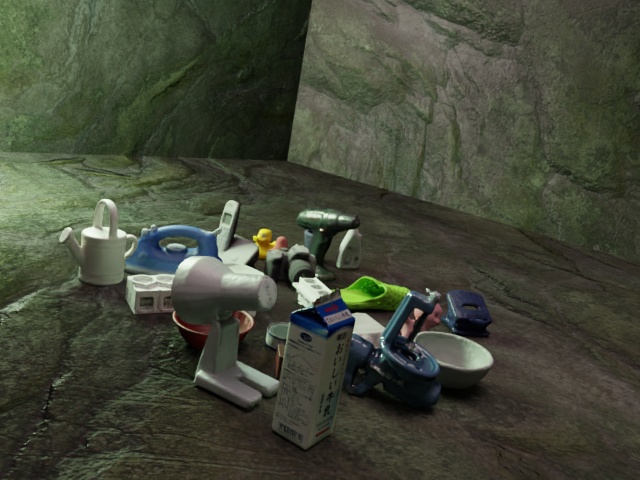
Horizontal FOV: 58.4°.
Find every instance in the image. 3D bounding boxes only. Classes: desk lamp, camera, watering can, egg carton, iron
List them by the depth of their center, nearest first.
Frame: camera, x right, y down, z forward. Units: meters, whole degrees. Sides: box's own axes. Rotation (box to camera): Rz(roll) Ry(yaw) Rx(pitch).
[{"bbox_3d":[-0.157,0.146,0.988,0.202,0.213,0.118,17,16,26],"label":"desk lamp"},{"bbox_3d":[0.084,0.207,1.208,0.107,0.069,0.149,1,17,-32],"label":"egg carton"},{"bbox_3d":[-0.510,0.002,1.337,0.100,0.194,0.173,16,16,23],"label":"watering can"},{"bbox_3d":[-0.373,0.023,1.457,0.258,0.141,0.118,7,15,-11],"label":"iron"},{"bbox_3d":[-0.070,0.073,1.554,0.143,0.101,0.136,6,15,-16],"label":"camera"}]

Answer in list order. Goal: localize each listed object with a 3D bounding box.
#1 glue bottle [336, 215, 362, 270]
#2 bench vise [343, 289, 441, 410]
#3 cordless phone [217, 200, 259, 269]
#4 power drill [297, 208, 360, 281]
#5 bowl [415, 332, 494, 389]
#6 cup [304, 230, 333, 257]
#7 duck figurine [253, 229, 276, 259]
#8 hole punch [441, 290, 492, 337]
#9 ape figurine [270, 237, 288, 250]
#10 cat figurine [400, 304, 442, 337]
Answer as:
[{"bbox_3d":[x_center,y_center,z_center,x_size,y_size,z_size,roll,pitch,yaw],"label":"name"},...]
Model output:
[{"bbox_3d":[0.099,0.006,1.783,0.078,0.173,0.037,3,16,-25],"label":"glue bottle"},{"bbox_3d":[0.128,0.185,1.021,0.207,0.220,0.121,9,14,-5],"label":"bench vise"},{"bbox_3d":[-0.231,-0.008,1.584,0.147,0.185,0.094,19,17,32],"label":"cordless phone"},{"bbox_3d":[0.015,0.006,1.654,0.076,0.208,0.228,-4,20,-44],"label":"power drill"},{"bbox_3d":[0.257,0.251,1.149,0.167,0.075,0.167,10,14,-2],"label":"bowl"},{"bbox_3d":[-0.006,0.018,1.820,0.091,0.095,0.118,15,15,19],"label":"cup"},{"bbox_3d":[-0.169,0.009,1.763,0.077,0.086,0.105,23,19,41],"label":"duck figurine"},{"bbox_3d":[0.376,0.185,1.449,0.109,0.091,0.101,6,15,-15],"label":"hole punch"},{"bbox_3d":[-0.114,0.035,1.687,0.077,0.092,0.076,14,15,16],"label":"ape figurine"},{"bbox_3d":[0.230,0.181,1.314,0.128,0.118,0.067,-1,18,-37],"label":"cat figurine"}]
